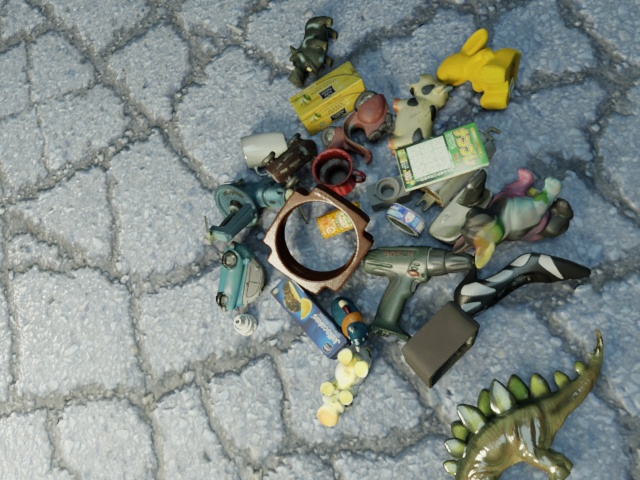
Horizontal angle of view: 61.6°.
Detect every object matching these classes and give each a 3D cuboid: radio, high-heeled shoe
[{"bbox_3d":[0.224,0.197,0.995,0.131,0.229,0.073,-43,69,-5],"label":"radio"},{"bbox_3d":[0.393,0.102,1.057,0.249,0.086,0.145,5,76,22],"label":"high-heeled shoe"}]

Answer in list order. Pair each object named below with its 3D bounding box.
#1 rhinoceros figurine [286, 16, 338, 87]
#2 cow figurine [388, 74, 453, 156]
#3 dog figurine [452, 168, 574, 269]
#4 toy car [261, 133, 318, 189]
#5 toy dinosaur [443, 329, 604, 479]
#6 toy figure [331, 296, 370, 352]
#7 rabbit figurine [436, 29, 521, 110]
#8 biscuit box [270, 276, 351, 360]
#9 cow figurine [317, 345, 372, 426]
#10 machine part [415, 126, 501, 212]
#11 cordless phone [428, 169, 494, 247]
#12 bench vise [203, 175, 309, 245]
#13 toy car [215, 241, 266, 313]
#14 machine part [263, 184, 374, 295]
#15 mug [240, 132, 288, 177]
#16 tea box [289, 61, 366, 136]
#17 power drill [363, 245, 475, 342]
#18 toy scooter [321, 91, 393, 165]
[{"bbox_3d":[-0.024,-0.476,1.348,0.112,0.073,0.190,14,77,17],"label":"rhinoceros figurine"},{"bbox_3d":[0.229,-0.285,1.216,0.127,0.085,0.195,7,79,15],"label":"cow figurine"},{"bbox_3d":[0.369,-0.024,1.048,0.219,0.191,0.109,-43,38,-1],"label":"dog figurine"},{"bbox_3d":[-0.058,-0.183,1.214,0.089,0.202,0.053,47,125,-3],"label":"toy car"},{"bbox_3d":[0.363,0.351,0.978,0.471,0.105,0.199,-34,65,-2],"label":"toy dinosaur"},{"bbox_3d":[0.064,0.165,1.096,0.058,0.064,0.155,-47,26,4],"label":"toy figure"},{"bbox_3d":[0.349,-0.388,1.201,0.173,0.121,0.162,9,72,32],"label":"rabbit figurine"},{"bbox_3d":[-0.018,0.165,1.157,0.059,0.062,0.203,-45,68,1],"label":"biscuit box"},{"bbox_3d":[0.049,0.293,1.094,0.068,0.098,0.167,30,102,15],"label":"cow figurine"},{"bbox_3d":[0.295,-0.156,1.163,0.079,0.079,0.243,42,89,22],"label":"machine part"},{"bbox_3d":[0.288,-0.062,1.079,0.089,0.184,0.146,42,87,17],"label":"cordless phone"},{"bbox_3d":[-0.165,-0.067,1.215,0.224,0.128,0.240,15,46,26],"label":"bench vise"},{"bbox_3d":[-0.172,0.086,1.205,0.103,0.109,0.161,8,84,-1],"label":"toy car"},{"bbox_3d":[-0.002,-0.003,1.147,0.201,0.087,0.201,35,104,2],"label":"machine part"},{"bbox_3d":[-0.127,-0.211,1.294,0.107,0.080,0.109,-19,75,1],"label":"mug"},{"bbox_3d":[0.023,-0.334,1.279,0.170,0.098,0.068,-33,68,5],"label":"tea box"},{"bbox_3d":[0.186,0.108,1.097,0.232,0.086,0.207,10,83,29],"label":"power drill"},{"bbox_3d":[0.102,-0.250,1.245,0.184,0.075,0.135,-42,68,4],"label":"toy scooter"}]
